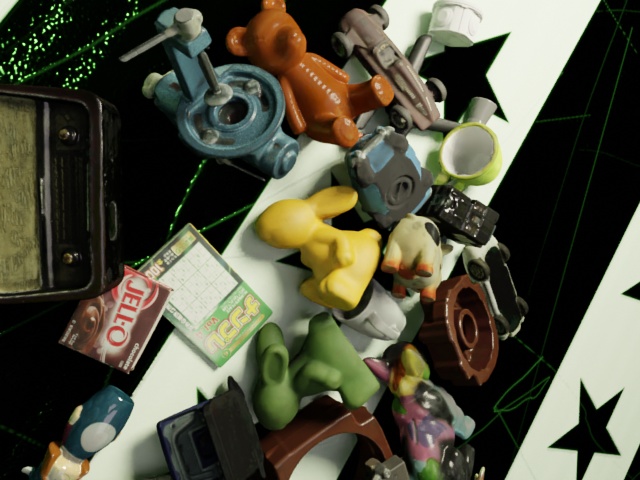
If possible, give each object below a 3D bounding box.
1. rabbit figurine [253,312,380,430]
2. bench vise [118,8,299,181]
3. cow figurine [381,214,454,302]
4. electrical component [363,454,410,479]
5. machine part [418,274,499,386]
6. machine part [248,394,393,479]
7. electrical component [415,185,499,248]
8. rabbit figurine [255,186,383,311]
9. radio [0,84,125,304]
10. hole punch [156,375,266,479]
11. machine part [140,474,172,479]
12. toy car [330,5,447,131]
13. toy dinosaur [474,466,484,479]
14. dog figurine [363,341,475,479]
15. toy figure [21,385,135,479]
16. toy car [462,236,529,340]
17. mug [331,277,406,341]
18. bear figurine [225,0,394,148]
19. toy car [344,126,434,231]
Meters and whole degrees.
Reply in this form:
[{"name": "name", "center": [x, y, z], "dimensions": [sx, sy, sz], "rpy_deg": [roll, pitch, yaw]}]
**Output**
[{"name": "rabbit figurine", "center": [-0.027, 0.192, 0.751], "dimensions": [0.170, 0.121, 0.159], "rpy_deg": [-37, 110, -4]}, {"name": "bench vise", "center": [-0.125, -0.165, 0.587], "dimensions": [0.129, 0.240, 0.224], "rpy_deg": [-42, 70, -11]}, {"name": "cow figurine", "center": [0.147, 0.024, 0.803], "dimensions": [0.194, 0.086, 0.127], "rpy_deg": [57, 45, -60]}, {"name": "electrical component", "center": [0.099, 0.359, 0.773], "dimensions": [0.078, 0.045, 0.102], "rpy_deg": [-17, 103, -23]}, {"name": "machine part", "center": [0.228, 0.146, 0.873], "dimensions": [0.179, 0.056, 0.179], "rpy_deg": [20, 62, -44]}, {"name": "machine part", "center": [0.008, 0.352, 0.799], "dimensions": [0.201, 0.087, 0.201], "rpy_deg": [-29, 109, -22]}, {"name": "electrical component", "center": [0.209, -0.037, 0.848], "dimensions": [0.134, 0.115, 0.058], "rpy_deg": [27, 87, -27]}, {"name": "rabbit figurine", "center": [-0.002, -0.002, 0.745], "dimensions": [0.173, 0.122, 0.162], "rpy_deg": [31, 87, -7]}, {"name": "radio", "center": [-0.290, -0.047, 0.587], "dimensions": [0.131, 0.073, 0.229], "rpy_deg": [1, 96, -3]}, {"name": "hole punch", "center": [-0.139, 0.263, 0.698], "dimensions": [0.092, 0.115, 0.142], "rpy_deg": [-27, 78, 13]}, {"name": "machine part", "center": [-0.252, 0.342, 0.663], "dimensions": [0.243, 0.079, 0.079], "rpy_deg": [1, 95, -28]}, {"name": "toy car", "center": [0.102, -0.249, 0.776], "dimensions": [0.089, 0.053, 0.202], "rpy_deg": [-38, 88, -16]}, {"name": "toy dinosaur", "center": [0.142, 0.491, 0.871], "dimensions": [0.405, 0.131, 0.192], "rpy_deg": [-5, 86, -23]}, {"name": "dog figurine", "center": [0.147, 0.265, 0.829], "dimensions": [0.219, 0.108, 0.191], "rpy_deg": [56, 33, -23]}, {"name": "toy figure", "center": [-0.293, 0.247, 0.648], "dimensions": [0.064, 0.058, 0.154], "rpy_deg": [40, 78, -4]}, {"name": "toy car", "center": [0.309, 0.084, 0.947], "dimensions": [0.073, 0.056, 0.201], "rpy_deg": [-35, 111, -27]}, {"name": "mug", "center": [0.087, 0.111, 0.807], "dimensions": [0.107, 0.110, 0.081], "rpy_deg": [36, 91, -36]}, {"name": "bear figurine", "center": [-0.017, -0.225, 0.706], "dimensions": [0.120, 0.132, 0.195], "rpy_deg": [-48, 120, -19]}, {"name": "toy car", "center": [0.083, -0.096, 0.770], "dimensions": [0.109, 0.103, 0.161], "rpy_deg": [-45, 134, -3]}]
